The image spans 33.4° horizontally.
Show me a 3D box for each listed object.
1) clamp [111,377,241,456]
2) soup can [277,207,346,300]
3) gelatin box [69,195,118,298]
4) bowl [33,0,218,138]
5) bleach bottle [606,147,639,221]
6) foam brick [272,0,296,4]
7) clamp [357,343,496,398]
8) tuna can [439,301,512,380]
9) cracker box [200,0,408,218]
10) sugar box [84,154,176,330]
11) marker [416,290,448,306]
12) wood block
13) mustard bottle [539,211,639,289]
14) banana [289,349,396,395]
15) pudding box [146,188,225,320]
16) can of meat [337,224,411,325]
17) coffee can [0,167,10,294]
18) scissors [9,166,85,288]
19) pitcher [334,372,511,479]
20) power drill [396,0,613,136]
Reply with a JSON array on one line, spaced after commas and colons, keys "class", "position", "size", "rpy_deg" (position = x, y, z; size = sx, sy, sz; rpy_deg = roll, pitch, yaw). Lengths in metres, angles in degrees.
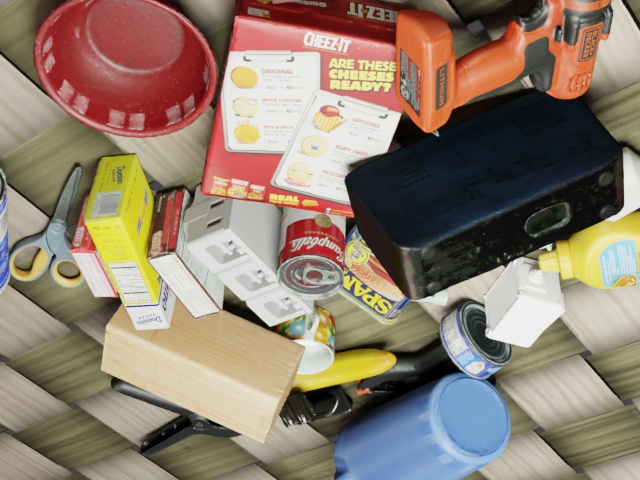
[{"class": "clamp", "position": [-0.163, 0.221, 1.392], "size": [0.210, 0.036, 0.164], "rpy_deg": [-8, 136, 12]}, {"class": "soup can", "position": [-0.007, 0.001, 1.091], "size": [0.068, 0.102, 0.068], "rpy_deg": [2, 138, 2]}, {"class": "gelatin box", "position": [-0.232, 0.007, 1.128], "size": [0.030, 0.073, 0.089], "rpy_deg": [0, 144, 10]}, {"class": "bowl", "position": [-0.169, -0.168, 0.951], "size": [0.162, 0.055, 0.162], "rpy_deg": [2, 138, 2]}, {"class": "bleach bottle", "position": [0.216, -0.049, 1.052], "size": [0.251, 0.068, 0.102], "rpy_deg": [-11, 136, 12]}, {"class": "foam brick", "position": [-0.023, -0.240, 0.865], "size": [0.053, 0.051, 0.078], "rpy_deg": [-6, 137, 12]}, {"class": "clamp", "position": [0.121, 0.157, 1.299], "size": [0.172, 0.039, 0.120], "rpy_deg": [-10, 138, 14]}, {"class": "tuna can", "position": [0.178, 0.113, 1.214], "size": [0.086, 0.086, 0.034], "rpy_deg": [30, 129, -26]}, {"class": "cracker box", "position": [-0.013, -0.124, 0.978], "size": [0.164, 0.072, 0.214], "rpy_deg": [9, 136, -9]}, {"class": "sugar box", "position": [-0.191, 0.006, 1.116], "size": [0.048, 0.093, 0.176], "rpy_deg": [-5, 138, 12]}, {"class": "marker", "position": [0.084, 0.057, 1.208], "size": [0.121, 0.020, 0.020], "rpy_deg": [8, 138, -5]}, {"class": "wood block", "position": [-0.132, 0.134, 1.211], "size": [0.206, 0.090, 0.090], "rpy_deg": [24, 136, 6]}, {"class": "mustard bottle", "position": [0.325, 0.010, 1.109], "size": [0.192, 0.058, 0.096], "rpy_deg": [-10, 141, 14]}, {"class": "banana", "position": [0.002, 0.164, 1.302], "size": [0.198, 0.069, 0.037], "rpy_deg": [-16, 98, 13]}, {"class": "pudding box", "position": [-0.137, 0.015, 1.121], "size": [0.039, 0.090, 0.113], "rpy_deg": [-13, 137, 20]}, {"class": "can of meat", "position": [0.064, 0.028, 1.134], "size": [0.102, 0.057, 0.084], "rpy_deg": [36, 130, -1]}, {"class": "coffee can", "position": [-0.375, -0.009, 1.105], "size": [0.102, 0.103, 0.140], "rpy_deg": [9, 137, -6]}, {"class": "scissors", "position": [-0.272, -0.004, 1.167], "size": [0.096, 0.016, 0.202], "rpy_deg": [29, 132, -27]}, {"class": "pitcher", "position": [0.131, 0.239, 1.291], "size": [0.145, 0.149, 0.243], "rpy_deg": [25, 149, -13]}, {"class": "power drill", "position": [0.155, -0.174, 0.870], "size": [0.187, 0.057, 0.184], "rpy_deg": [-19, 138, -15]}]
